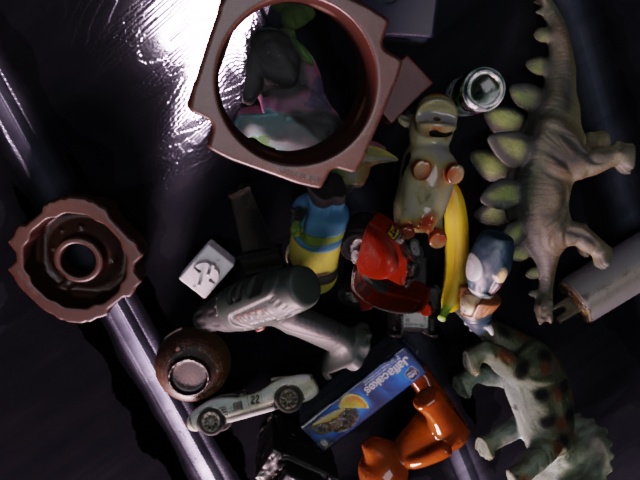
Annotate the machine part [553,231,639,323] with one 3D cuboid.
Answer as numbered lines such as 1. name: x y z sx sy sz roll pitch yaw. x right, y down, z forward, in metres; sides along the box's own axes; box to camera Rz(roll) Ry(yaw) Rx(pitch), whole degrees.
1. machine part: 0.454 0.049 0.809 0.243 0.079 0.079 -33 104 2

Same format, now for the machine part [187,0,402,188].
1. machine part: -0.029 -0.174 0.594 0.201 0.087 0.200 18 106 -18

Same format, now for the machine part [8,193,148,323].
1. machine part: -0.330 0.023 0.744 0.179 0.056 0.179 -1 104 -5

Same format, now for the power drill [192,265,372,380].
1. power drill: -0.046 0.118 0.756 0.207 0.086 0.232 37 138 -20

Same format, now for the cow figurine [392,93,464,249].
1. cow figurine: 0.147 -0.102 0.736 0.085 0.127 0.194 4 117 -5

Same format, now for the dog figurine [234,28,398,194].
1. dog figurine: 0.000 -0.160 0.706 0.219 0.108 0.191 13 106 -12

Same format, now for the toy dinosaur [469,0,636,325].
1. toy dinosaur: 0.319 -0.113 0.749 0.199 0.105 0.470 4 96 -2

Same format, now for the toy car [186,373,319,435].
1. toy car: -0.101 0.243 0.802 0.202 0.073 0.056 -15 76 -1

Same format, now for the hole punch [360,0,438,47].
1. hole punch: 0.099 -0.313 0.691 0.116 0.092 0.142 5 106 -2

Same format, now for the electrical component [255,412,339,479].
1. electrical component: -0.035 0.330 0.800 0.115 0.134 0.058 27 100 -13

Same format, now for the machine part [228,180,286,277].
1. machine part: -0.094 -0.012 0.753 0.084 0.039 0.138 -7 103 32

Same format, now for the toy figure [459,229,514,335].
1. toy figure: 0.225 0.062 0.743 0.058 0.064 0.154 12 111 8

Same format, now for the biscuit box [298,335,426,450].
1. biscuit box: 0.062 0.228 0.822 0.203 0.063 0.059 -39 104 5

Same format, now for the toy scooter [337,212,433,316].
1. toy scooter: 0.094 0.045 0.718 0.135 0.075 0.183 22 140 16

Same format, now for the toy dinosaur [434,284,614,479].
1. toy dinosaur: 0.320 0.233 0.824 0.192 0.131 0.404 -19 94 -18

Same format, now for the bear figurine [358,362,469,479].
1. bear figurine: 0.121 0.302 0.820 0.196 0.120 0.132 -34 100 8

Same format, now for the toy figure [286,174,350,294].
1. toy figure: -0.005 -0.002 0.721 0.082 0.089 0.180 10 137 -4

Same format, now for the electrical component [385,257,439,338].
1. electrical component: 0.136 0.085 0.800 0.075 0.048 0.119 -1 86 -7

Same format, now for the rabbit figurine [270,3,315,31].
1. rabbit figurine: -0.033 -0.348 0.626 0.121 0.170 0.159 -39 104 3
